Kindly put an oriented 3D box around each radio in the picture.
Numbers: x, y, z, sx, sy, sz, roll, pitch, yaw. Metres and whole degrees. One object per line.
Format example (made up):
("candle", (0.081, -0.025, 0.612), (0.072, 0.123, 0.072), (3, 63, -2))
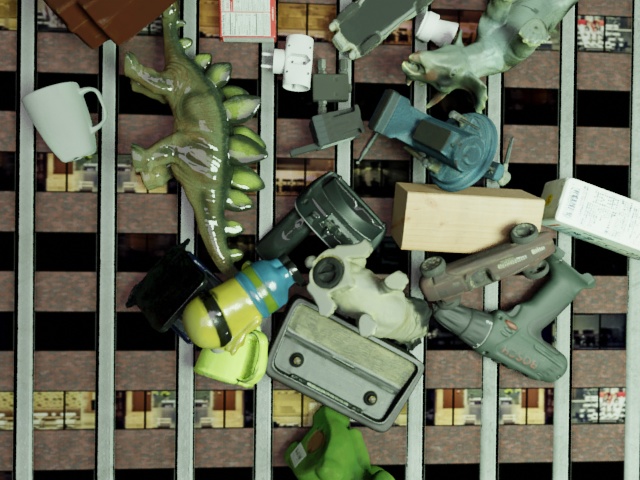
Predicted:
("radio", (0.031, 0.191, 0.838), (0.230, 0.073, 0.131), (28, 89, -3))

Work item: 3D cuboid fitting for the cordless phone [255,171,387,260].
("cordless phone", (-0.001, -0.002, 0.844), (0.184, 0.089, 0.146), (-43, 94, 9))

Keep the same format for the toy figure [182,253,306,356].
("toy figure", (-0.110, 0.084, 0.765), (0.180, 0.082, 0.089), (-37, 113, -9))

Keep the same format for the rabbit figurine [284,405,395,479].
("rabbit figurine", (0.056, 0.352, 0.817), (0.170, 0.159, 0.121), (40, 78, -18))

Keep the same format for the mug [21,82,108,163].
("mug", (-0.373, -0.177, 0.812), (0.110, 0.081, 0.107), (-20, 104, -9))

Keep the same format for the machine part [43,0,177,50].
("machine part", (-0.299, -0.385, 0.768), (0.201, 0.087, 0.201), (-42, 62, -1))

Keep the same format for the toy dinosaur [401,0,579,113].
("toy dinosaur", (0.304, -0.336, 0.824), (0.405, 0.192, 0.131), (-42, 85, -19))

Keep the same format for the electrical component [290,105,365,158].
("electrical component", (0.005, -0.167, 0.836), (0.119, 0.075, 0.047), (-16, 93, -1))

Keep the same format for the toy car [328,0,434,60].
("toy car", (0.104, -0.366, 0.850), (0.202, 0.056, 0.073), (-38, 99, -2))

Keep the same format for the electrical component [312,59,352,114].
("electrical component", (0.019, -0.243, 0.861), (0.063, 0.021, 0.094), (0, 90, -4))

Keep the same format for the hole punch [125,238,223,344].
("hole punch", (-0.209, 0.083, 0.822), (0.142, 0.092, 0.116), (-49, 52, 0))

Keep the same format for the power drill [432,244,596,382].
("power drill", (0.322, 0.103, 0.856), (0.232, 0.086, 0.207), (37, 84, -3))

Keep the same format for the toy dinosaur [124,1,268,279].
("toy dinosaur", (-0.179, -0.134, 0.810), (0.199, 0.105, 0.470), (-7, 94, -6))

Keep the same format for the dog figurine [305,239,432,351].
("dog figurine", (0.074, 0.090, 0.817), (0.121, 0.190, 0.172), (-46, 61, 1))

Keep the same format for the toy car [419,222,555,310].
("toy car", (0.245, 0.043, 0.790), (0.202, 0.053, 0.089), (-20, 121, 14))

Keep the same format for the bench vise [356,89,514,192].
("bench vise", (0.194, -0.138, 0.817), (0.240, 0.224, 0.128), (18, 94, -34))
